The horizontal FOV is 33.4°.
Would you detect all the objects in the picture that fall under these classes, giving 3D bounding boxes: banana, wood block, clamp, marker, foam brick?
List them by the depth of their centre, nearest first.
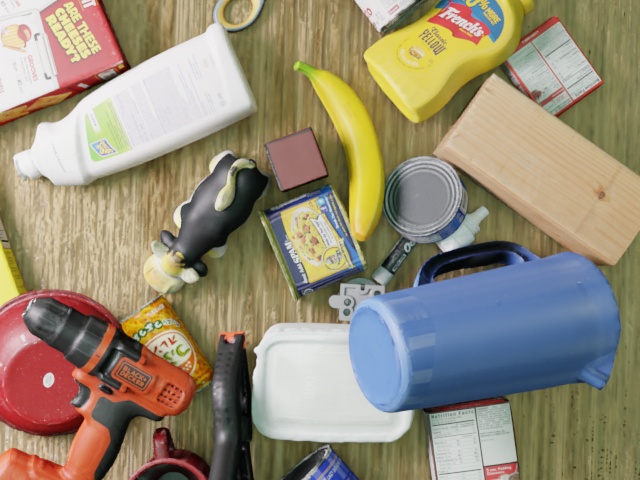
[{"bbox_3d":[-0.089,0.195,1.061,0.036,0.164,0.210,-3,81,6],"label":"clamp"},{"bbox_3d":[0.228,-0.068,1.084,0.206,0.090,0.091,35,89,-1],"label":"wood block"},{"bbox_3d":[-0.024,-0.080,1.088,0.053,0.078,0.051,-20,92,1],"label":"foam brick"},{"bbox_3d":[0.031,-0.094,1.093,0.069,0.037,0.198,-15,78,-27],"label":"banana"},{"bbox_3d":[0.097,-0.004,1.118,0.020,0.020,0.121,37,90,-1],"label":"marker"}]

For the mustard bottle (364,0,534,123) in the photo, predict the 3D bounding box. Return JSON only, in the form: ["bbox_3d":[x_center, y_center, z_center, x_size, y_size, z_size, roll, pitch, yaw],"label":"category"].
[{"bbox_3d":[0.147,-0.209,1.092,0.191,0.058,0.096,-36,60,-1],"label":"mustard bottle"}]

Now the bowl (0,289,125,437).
[{"bbox_3d":[-0.271,0.133,1.076,0.162,0.055,0.162,-3,104,-11],"label":"bowl"}]

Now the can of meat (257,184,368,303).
[{"bbox_3d":[-0.007,0.001,1.099,0.084,0.057,0.102,-23,91,-2],"label":"can of meat"}]

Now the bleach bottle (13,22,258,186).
[{"bbox_3d":[-0.196,-0.128,1.094,0.251,0.068,0.102,-22,90,2],"label":"bleach bottle"}]

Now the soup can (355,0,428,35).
[{"bbox_3d":[0.059,-0.271,1.092,0.068,0.068,0.102,-37,91,0],"label":"soup can"}]

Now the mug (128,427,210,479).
[{"bbox_3d":[-0.152,0.249,1.086,0.093,0.081,0.117,-13,91,0],"label":"mug"}]

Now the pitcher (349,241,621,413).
[{"bbox_3d":[0.150,0.084,1.027,0.242,0.149,0.145,-7,96,-26],"label":"pitcher"}]

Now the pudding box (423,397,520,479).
[{"bbox_3d":[0.159,0.225,1.111,0.090,0.039,0.113,-7,88,0],"label":"pudding box"}]

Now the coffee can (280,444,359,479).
[{"bbox_3d":[0.018,0.293,1.078,0.103,0.103,0.140,-41,91,0],"label":"coffee can"}]

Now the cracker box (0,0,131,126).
[{"bbox_3d":[-0.324,-0.210,1.088,0.213,0.072,0.164,-23,92,-1],"label":"cracker box"}]

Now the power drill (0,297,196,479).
[{"bbox_3d":[-0.239,0.166,1.030,0.184,0.057,0.188,33,96,-15],"label":"power drill"}]

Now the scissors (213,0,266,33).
[{"bbox_3d":[-0.039,-0.278,1.117,0.201,0.016,0.096,-13,92,-1],"label":"scissors"}]

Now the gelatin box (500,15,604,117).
[{"bbox_3d":[0.239,-0.176,1.113,0.073,0.030,0.089,-36,91,-2],"label":"gelatin box"}]

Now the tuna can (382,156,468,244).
[{"bbox_3d":[0.108,-0.040,1.094,0.086,0.033,0.086,-7,71,20],"label":"tuna can"}]

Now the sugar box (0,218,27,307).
[{"bbox_3d":[-0.373,0.001,1.101,0.093,0.048,0.176,-21,92,-2],"label":"sugar box"}]
